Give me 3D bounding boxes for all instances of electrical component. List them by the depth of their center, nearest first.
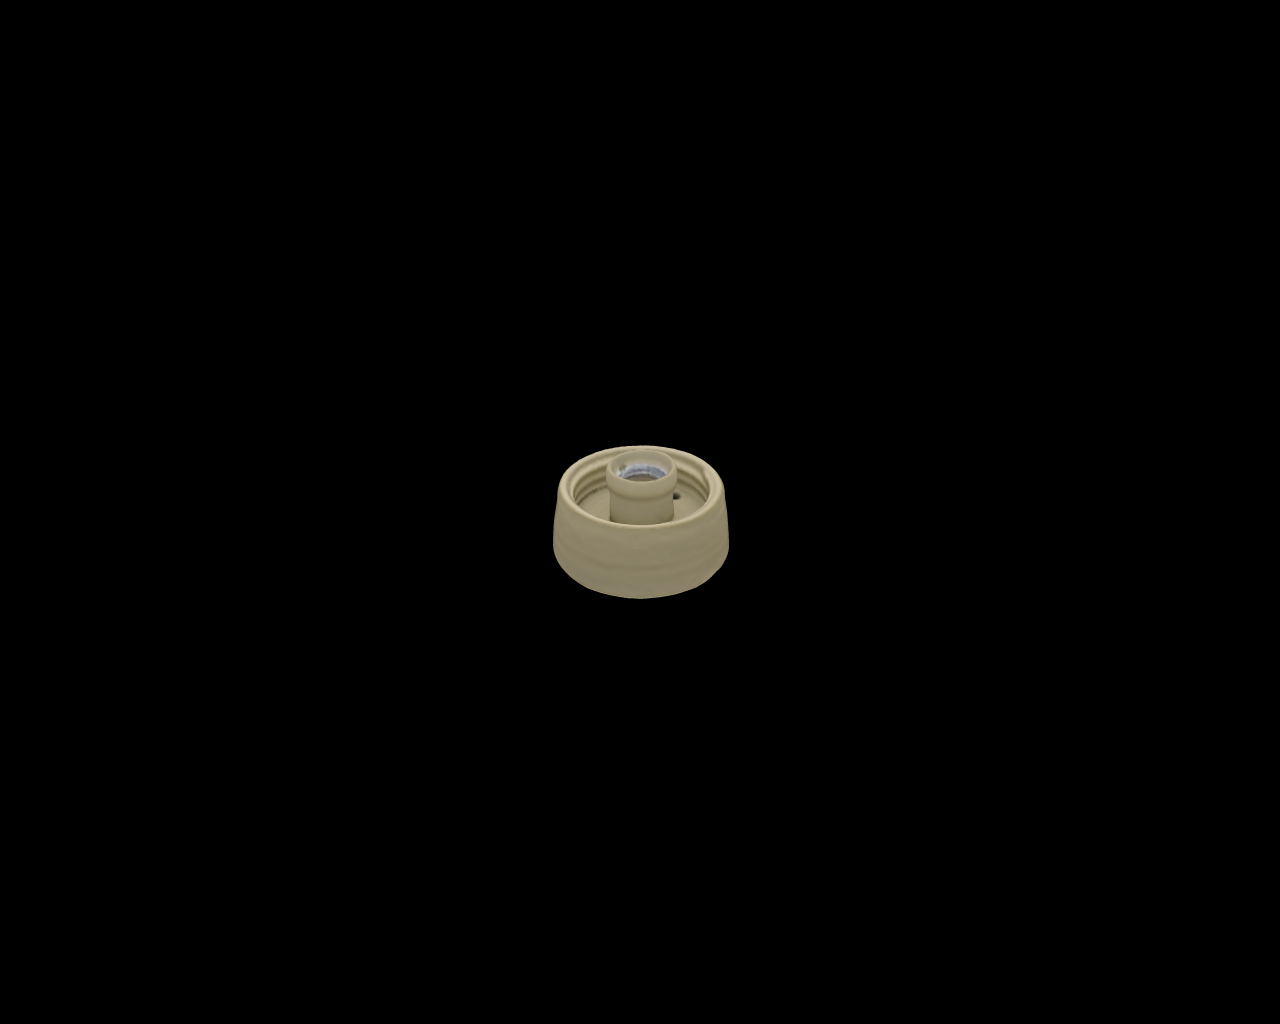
[{"bbox_3d":[0.001,-0.003,0.650,0.108,0.060,0.108,0,31,0],"label":"electrical component"}]
